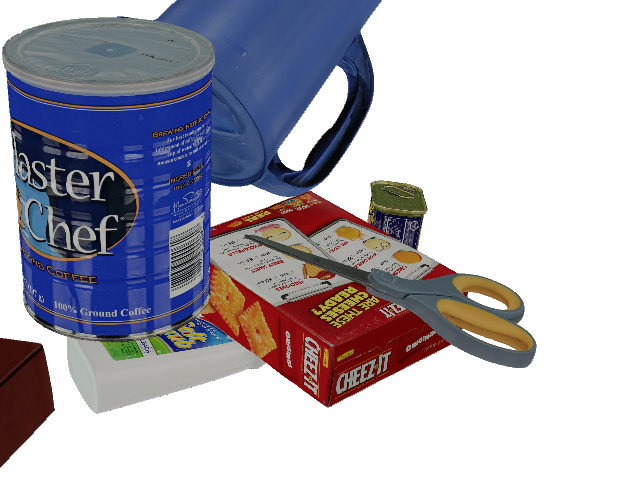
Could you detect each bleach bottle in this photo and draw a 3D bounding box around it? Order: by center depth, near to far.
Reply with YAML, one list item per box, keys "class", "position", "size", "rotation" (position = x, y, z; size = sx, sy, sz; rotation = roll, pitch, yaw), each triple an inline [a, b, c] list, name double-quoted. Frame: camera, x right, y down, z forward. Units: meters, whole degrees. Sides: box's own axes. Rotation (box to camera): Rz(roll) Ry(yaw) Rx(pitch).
- class: "bleach bottle"
  position: [-0.147, 0.120, 1.194]
  size: [0.250, 0.068, 0.103]
  rotation: [-12, 32, -27]

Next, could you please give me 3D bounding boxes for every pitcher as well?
- class: "pitcher"
  position: [-0.029, -0.159, 0.814]
  size: [0.145, 0.242, 0.149]
  rotation: [19, -33, 28]

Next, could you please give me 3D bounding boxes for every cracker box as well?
- class: "cracker box"
  position: [-0.003, 0.044, 0.946]
  size: [0.163, 0.072, 0.214]
  rotation: [-22, 38, -36]

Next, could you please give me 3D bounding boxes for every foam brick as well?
- class: "foam brick"
  position: [-0.212, 0.103, 0.669]
  size: [0.053, 0.051, 0.078]
  rotation: [6, 29, 21]

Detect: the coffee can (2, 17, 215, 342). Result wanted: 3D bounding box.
- class: "coffee can"
  position: [-0.107, -0.033, 0.554]
  size: [0.103, 0.140, 0.103]
  rotation: [3, 28, -2]

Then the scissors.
- class: "scissors"
  position: [0.055, 0.026, 0.719]
  size: [0.202, 0.016, 0.096]
  rotation: [27, 29, 14]

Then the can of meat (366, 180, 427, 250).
- class: "can of meat"
  position: [0.076, -0.009, 1.137]
  size: [0.057, 0.084, 0.102]
  rotation: [7, 19, -2]
